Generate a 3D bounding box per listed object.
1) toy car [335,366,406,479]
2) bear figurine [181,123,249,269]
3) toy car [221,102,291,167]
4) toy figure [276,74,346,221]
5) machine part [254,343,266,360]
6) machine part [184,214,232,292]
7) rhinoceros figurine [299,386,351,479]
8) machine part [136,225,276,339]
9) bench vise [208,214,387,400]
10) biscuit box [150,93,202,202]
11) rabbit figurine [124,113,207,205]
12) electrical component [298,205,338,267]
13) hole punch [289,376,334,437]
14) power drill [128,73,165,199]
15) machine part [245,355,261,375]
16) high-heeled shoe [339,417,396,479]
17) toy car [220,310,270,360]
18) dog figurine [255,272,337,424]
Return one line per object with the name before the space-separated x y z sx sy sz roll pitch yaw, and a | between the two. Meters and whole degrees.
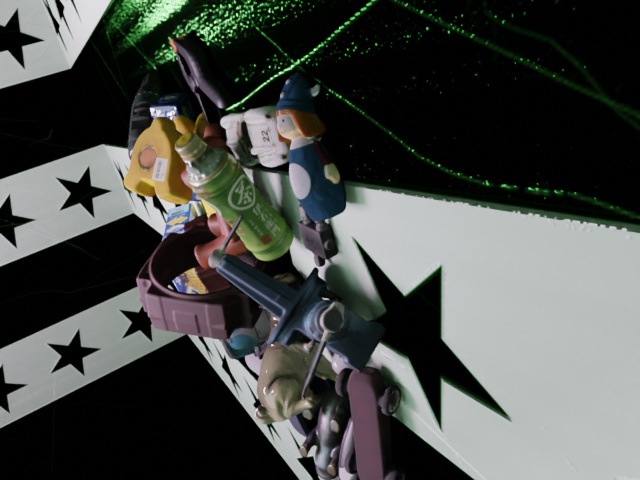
toy car | 0.074 0.264 0.744 0.089 0.053 0.201 7 115 36
bear figurine | -0.162 -0.067 0.822 0.195 0.132 0.120 57 -154 -36
toy car | -0.081 -0.132 0.691 0.202 0.056 0.073 15 127 62
toy figure | -0.012 -0.098 0.576 0.064 0.058 0.154 -10 107 28
machine part | -0.121 0.194 1.131 0.039 0.084 0.139 39 -178 -25
machine part | -0.235 0.035 1.146 0.179 0.056 0.179 -171 61 -90
rhinoceros figurine | 0.024 0.325 0.890 0.073 0.112 0.190 12 116 28
machine part | -0.189 0.063 0.914 0.201 0.201 0.087 7 126 10
bench vise | -0.042 0.081 0.687 0.241 0.129 0.223 32 180 2
biscuit box | -0.255 -0.171 1.012 0.059 0.063 0.202 1 127 15
rabbit figurine | -0.227 -0.135 0.914 0.122 0.173 0.162 2 84 34
electrical component | -0.001 -0.002 0.699 0.063 0.021 0.093 30 140 54
hole punch | -0.041 0.277 0.961 0.116 0.092 0.142 -7 112 47
power drill | -0.319 -0.199 1.093 0.207 0.086 0.232 85 179 -46
machine part | -0.100 0.260 1.135 0.243 0.079 0.079 3 116 67
high-heeled shoe | 0.110 0.388 0.811 0.145 0.086 0.248 14 127 51
toy car | -0.118 0.152 1.013 0.103 0.161 0.109 -15 94 25
dog figurine | -0.065 0.166 0.840 0.190 0.172 0.121 57 148 -2
